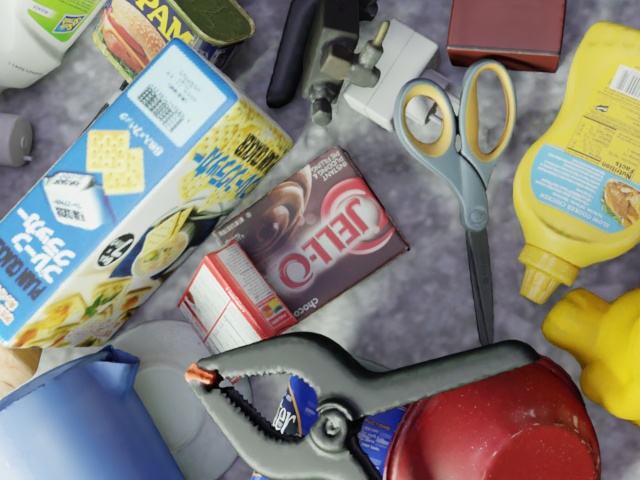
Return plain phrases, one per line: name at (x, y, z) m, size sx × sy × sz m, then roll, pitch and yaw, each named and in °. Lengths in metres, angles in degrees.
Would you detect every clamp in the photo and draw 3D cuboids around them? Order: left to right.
clamp at (-0.024, -0.196, 0.784) m, size 0.120 × 0.039 × 0.171 m, roll 39°, pitch 96°, yaw 6°
clamp at (0.014, 0.123, 0.645) m, size 0.210 × 0.036 × 0.164 m, roll 11°, pitch 88°, yaw 17°

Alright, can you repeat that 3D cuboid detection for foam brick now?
foam brick at (0.131, -0.149, 0.746) m, size 0.078 × 0.053 × 0.051 m, roll 6°, pitch 86°, yaw 10°

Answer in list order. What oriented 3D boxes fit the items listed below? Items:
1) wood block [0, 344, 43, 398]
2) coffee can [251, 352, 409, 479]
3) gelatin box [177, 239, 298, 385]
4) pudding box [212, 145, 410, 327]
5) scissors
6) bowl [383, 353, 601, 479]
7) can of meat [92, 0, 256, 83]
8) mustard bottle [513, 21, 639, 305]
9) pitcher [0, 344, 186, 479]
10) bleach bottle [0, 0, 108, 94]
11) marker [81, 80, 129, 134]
wood block at (-0.292, 0.023, 0.738) m, size 0.091 × 0.090 × 0.206 m, roll -34°, pitch 114°, yaw 9°
coffee can at (0.011, 0.151, 0.717) m, size 0.103 × 0.102 × 0.140 m, roll 21°, pitch 90°, yaw 11°
gelatin box at (-0.060, 0.052, 0.748) m, size 0.030 × 0.089 × 0.073 m, roll -31°, pitch 77°, yaw -32°
pudding box at (-0.005, 0.001, 0.764) m, size 0.113 × 0.039 × 0.090 m, roll -35°, pitch 82°, yaw 6°
scissors at (0.089, -0.026, 0.735) m, size 0.096 × 0.016 × 0.202 m, roll 7°, pitch 95°, yaw -13°
bowl at (0.123, 0.152, 0.679) m, size 0.161 × 0.055 × 0.162 m, roll -4°, pitch 100°, yaw -24°
can of meat at (-0.108, -0.151, 0.768) m, size 0.102 × 0.057 × 0.084 m, roll 49°, pitch 129°, yaw 10°
mustard bottle at (0.186, -0.044, 0.723) m, size 0.096 × 0.058 × 0.191 m, roll 27°, pitch 90°, yaw 14°
pitcher at (-0.147, 0.207, 0.723) m, size 0.144 × 0.149 × 0.243 m, roll -32°, pitch 91°, yaw -31°
bleach bottle at (-0.191, -0.203, 0.770) m, size 0.251 × 0.102 × 0.068 m, roll -50°, pitch 57°, yaw 15°
marker at (-0.166, -0.085, 0.810) m, size 0.020 × 0.020 × 0.121 m, roll 39°, pitch 93°, yaw 11°
